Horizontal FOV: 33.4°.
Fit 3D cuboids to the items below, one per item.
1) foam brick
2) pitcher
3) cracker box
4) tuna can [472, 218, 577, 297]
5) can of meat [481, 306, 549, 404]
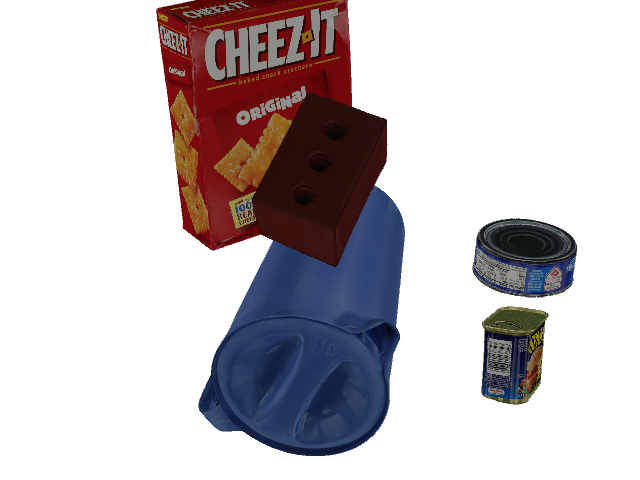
[{"bbox_3d":[0.001,-0.035,0.623,0.053,0.078,0.051,21,-19,11],"label":"foam brick"},{"bbox_3d":[-0.005,0.053,0.877,0.149,0.145,0.242,10,33,5],"label":"pitcher"},{"bbox_3d":[-0.052,-0.116,0.977,0.163,0.214,0.072,-19,31,-28],"label":"cracker box"},{"bbox_3d":[0.174,0.013,0.908,0.086,0.034,0.086,2,26,-1],"label":"tuna can"},{"bbox_3d":[0.214,0.126,1.181,0.058,0.084,0.102,7,12,24],"label":"can of meat"}]
